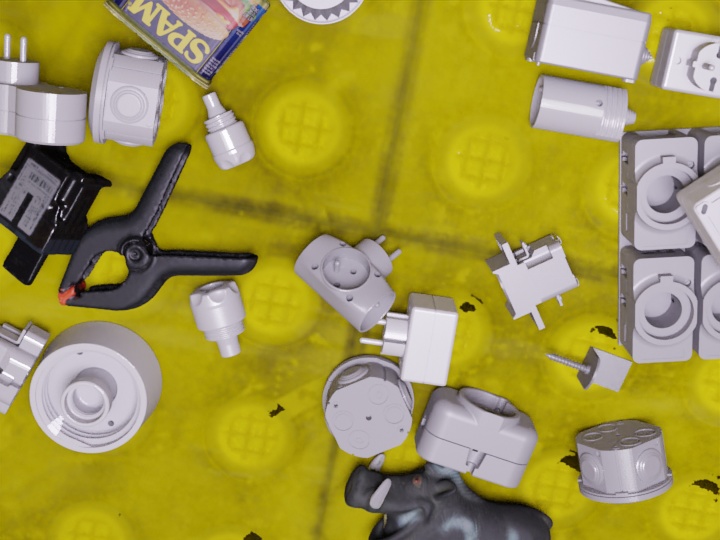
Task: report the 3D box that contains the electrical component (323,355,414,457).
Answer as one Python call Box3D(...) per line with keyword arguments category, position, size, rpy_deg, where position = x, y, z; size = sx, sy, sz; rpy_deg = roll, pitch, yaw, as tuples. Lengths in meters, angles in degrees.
Box3D(category="electrical component", position=(0.007, 0.118, 0.929), size=(0.080, 0.051, 0.080), rpy_deg=(0, 105, 0))

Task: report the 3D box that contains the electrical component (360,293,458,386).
Box3D(category="electrical component", position=(0.039, 0.056, 0.914), size=(0.077, 0.047, 0.065), rpy_deg=(8, 105, -2))

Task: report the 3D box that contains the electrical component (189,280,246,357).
Box3D(category="electrical component", position=(-0.118, 0.043, 0.912), size=(0.043, 0.043, 0.062), rpy_deg=(-13, 105, 3))

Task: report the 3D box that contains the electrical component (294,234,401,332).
Box3D(category="electrical component", position=(0.000, 0.000, 0.895), size=(0.077, 0.044, 0.079), rpy_deg=(42, 64, 19))

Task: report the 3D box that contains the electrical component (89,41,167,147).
Box3D(category="electrical component", position=(-0.182, -0.137, 0.846), size=(0.051, 0.080, 0.080), rpy_deg=(9, 105, -8))

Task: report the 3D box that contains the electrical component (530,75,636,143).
Box3D(category="electrical component", position=(0.182, -0.129, 0.868), size=(0.081, 0.043, 0.043), rpy_deg=(9, 105, -3))

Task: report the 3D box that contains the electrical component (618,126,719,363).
Box3D(category="electrical component", position=(0.273, -0.020, 0.888), size=(0.105, 0.060, 0.186), rpy_deg=(-3, 105, 1))

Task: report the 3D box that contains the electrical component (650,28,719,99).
Box3D(category="electrical component", position=(0.274, -0.160, 0.843), size=(0.066, 0.076, 0.047), rpy_deg=(9, 105, -2))

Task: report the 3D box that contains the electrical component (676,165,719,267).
Box3D(category="electrical component", position=(0.295, -0.033, 0.820), size=(0.062, 0.061, 0.096), rpy_deg=(-34, 102, 8))

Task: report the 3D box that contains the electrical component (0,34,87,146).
Box3D(category="electrical component", position=(-0.268, -0.144, 0.832), size=(0.138, 0.052, 0.073), rpy_deg=(16, 107, 31))

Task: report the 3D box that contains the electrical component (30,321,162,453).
Box3D(category="electrical component", position=(-0.228, 0.104, 0.919), size=(0.108, 0.060, 0.108), rpy_deg=(0, 105, 0))

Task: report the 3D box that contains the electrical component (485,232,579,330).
Box3D(category="electrical component", position=(0.146, 0.003, 0.904), size=(0.064, 0.042, 0.081), rpy_deg=(-25, 104, 3))

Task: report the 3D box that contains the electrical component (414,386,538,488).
Box3D(category="electrical component", position=(0.102, 0.141, 0.934), size=(0.095, 0.053, 0.059), rpy_deg=(19, 104, -5))

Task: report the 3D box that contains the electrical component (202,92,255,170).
Box3D(category="electrical component", position=(-0.111, -0.114, 0.875), size=(0.035, 0.035, 0.061), rpy_deg=(-22, 101, 5))

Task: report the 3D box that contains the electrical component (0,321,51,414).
Box3D(category="electrical component", position=(-0.308, 0.075, 0.913), size=(0.057, 0.058, 0.078), rpy_deg=(30, 103, -11))

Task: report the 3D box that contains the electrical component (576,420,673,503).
Box3D(category="electrical component", position=(0.227, 0.166, 0.929), size=(0.080, 0.080, 0.051), rpy_deg=(-10, 99, 2))

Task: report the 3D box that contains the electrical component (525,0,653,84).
Box3D(category="electrical component", position=(0.185, -0.185, 0.843), size=(0.096, 0.061, 0.061), rpy_deg=(10, 105, -3))
